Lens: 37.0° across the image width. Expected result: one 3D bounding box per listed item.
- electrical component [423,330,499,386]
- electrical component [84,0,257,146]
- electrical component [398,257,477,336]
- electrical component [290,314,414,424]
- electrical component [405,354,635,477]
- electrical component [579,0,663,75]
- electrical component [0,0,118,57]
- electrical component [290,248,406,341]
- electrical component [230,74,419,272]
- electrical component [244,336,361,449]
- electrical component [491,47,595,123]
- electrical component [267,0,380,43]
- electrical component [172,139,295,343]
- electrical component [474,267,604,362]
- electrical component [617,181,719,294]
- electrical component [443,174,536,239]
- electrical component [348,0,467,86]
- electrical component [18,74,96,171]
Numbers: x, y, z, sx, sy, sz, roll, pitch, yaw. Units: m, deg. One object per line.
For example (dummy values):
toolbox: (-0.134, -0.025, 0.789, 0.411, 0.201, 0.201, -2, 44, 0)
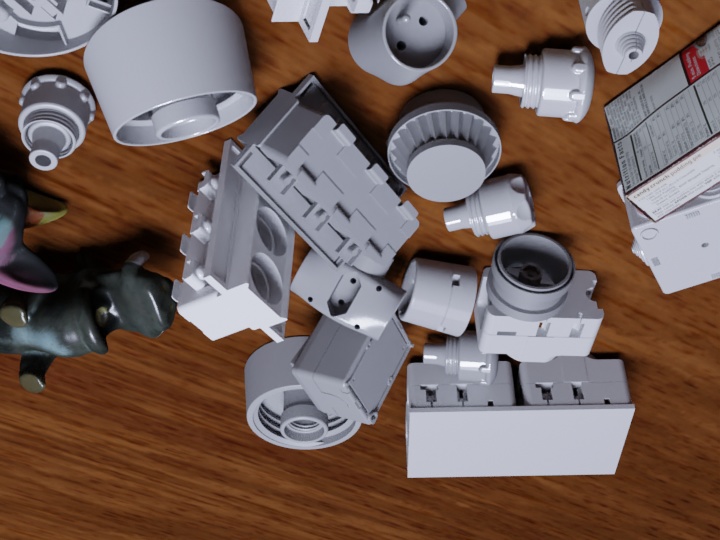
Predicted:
electrical component: (0.084, 0.071, 0.894, 0.062, 0.048, 0.048, 3, 139, 6)
electrical component: (-0.113, -0.116, 0.653, 0.099, 0.064, 0.099, -17, 175, -2)
electrical component: (0.059, 0.019, 0.827, 0.047, 0.055, 0.055, 13, 137, -9)
electrical component: (-0.005, 0.064, 0.858, 0.061, 0.096, 0.061, 10, 147, 33)
electrical component: (0.135, 0.128, 0.947, 0.186, 0.060, 0.105, -1, 139, 0)
electrical component: (0.150, -0.148, 0.616, 0.043, 0.081, 0.043, 0, 139, 0)
electrical component: (-0.185, -0.165, 0.603, 0.099, 0.064, 0.099, 0, 139, 0)
electrical component: (0.000, 0.000, 0.804, 0.077, 0.043, 0.079, 30, 99, 4)
electrical component: (-0.017, -0.058, 0.720, 0.078, 0.063, 0.121, -50, 130, -8)
electrical component: (-0.047, 0.113, 0.927, 0.108, 0.060, 0.108, 0, 139, 0)
electrical component: (0.115, -0.118, 0.678, 0.062, 0.048, 0.048, 5, 139, 3)
electrical component: (-0.023, -0.169, 0.599, 0.064, 0.081, 0.042, -7, 144, -28)
electrical component: (-0.083, -0.017, 0.732, 0.063, 0.121, 0.078, -21, 135, 25)
electrical component: (0.139, 0.036, 0.849, 0.089, 0.050, 0.055, 2, 138, -4)
electrical component: (0.243, -0.034, 0.771, 0.100, 0.048, 0.099, -20, 136, 21)
electrical component: (0.091, -0.043, 0.764, 0.062, 0.043, 0.043, -13, 137, 16)
electrical component: (0.035, -0.149, 0.625, 0.043, 0.077, 0.079, 42, 86, -17)
electrical component: (-0.198, -0.091, 0.690, 0.048, 0.062, 0.048, 0, 139, 0)
